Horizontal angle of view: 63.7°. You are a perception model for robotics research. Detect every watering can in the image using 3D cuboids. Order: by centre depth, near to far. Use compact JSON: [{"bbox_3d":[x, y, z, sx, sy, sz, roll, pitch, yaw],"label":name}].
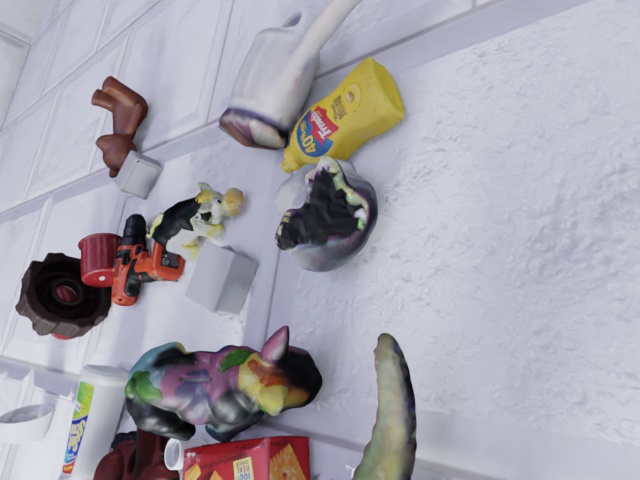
[{"bbox_3d":[-0.051,-0.238,0.735,0.349,0.103,0.225,15,83,66],"label":"watering can"}]

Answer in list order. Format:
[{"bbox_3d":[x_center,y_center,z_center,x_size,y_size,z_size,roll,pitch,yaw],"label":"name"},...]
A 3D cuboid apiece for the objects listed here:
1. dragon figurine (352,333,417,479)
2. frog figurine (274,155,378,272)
[{"bbox_3d":[0.010,0.304,0.407,0.240,0.120,0.419,-25,55,24],"label":"dragon figurine"},{"bbox_3d":[0.002,-0.032,0.635,0.159,0.122,0.137,-173,93,-84],"label":"frog figurine"}]
